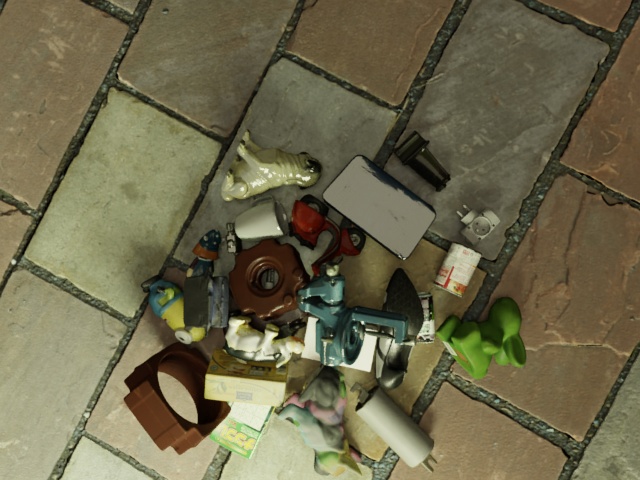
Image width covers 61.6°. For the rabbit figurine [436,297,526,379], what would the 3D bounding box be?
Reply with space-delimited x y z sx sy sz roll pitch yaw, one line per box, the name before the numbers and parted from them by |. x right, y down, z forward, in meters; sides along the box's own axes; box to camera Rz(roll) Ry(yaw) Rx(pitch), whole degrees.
rabbit figurine | 0.361 0.198 1.118 0.170 0.121 0.159 -37 90 -10

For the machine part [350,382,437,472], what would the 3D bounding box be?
machine part | 0.160 0.398 1.155 0.243 0.079 0.079 44 94 6

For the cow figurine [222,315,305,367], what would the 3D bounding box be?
cow figurine | -0.120 0.226 1.134 0.167 0.068 0.098 18 90 8

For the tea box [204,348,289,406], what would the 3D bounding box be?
tea box | -0.155 0.295 1.158 0.170 0.098 0.068 6 113 0

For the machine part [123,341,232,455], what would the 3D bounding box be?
machine part | -0.300 0.331 1.139 0.087 0.201 0.201 -40 86 17

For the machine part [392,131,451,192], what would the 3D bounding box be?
machine part | 0.229 -0.167 1.169 0.084 0.039 0.139 -39 84 -1

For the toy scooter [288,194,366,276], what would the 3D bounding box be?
toy scooter | -0.002 -0.004 1.172 0.184 0.075 0.135 37 87 2

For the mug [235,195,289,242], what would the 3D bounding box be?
mug | -0.134 -0.047 1.190 0.107 0.080 0.109 -16 64 12

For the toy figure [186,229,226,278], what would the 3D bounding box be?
toy figure | -0.262 0.047 1.207 0.058 0.064 0.154 17 93 15

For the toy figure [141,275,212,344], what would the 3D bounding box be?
toy figure | -0.320 0.153 1.206 0.089 0.082 0.180 -42 83 4

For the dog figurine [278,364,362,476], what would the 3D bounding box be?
dog figurine | 0.028 0.399 1.157 0.219 0.108 0.191 45 91 0

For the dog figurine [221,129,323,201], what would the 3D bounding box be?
dog figurine | -0.107 -0.132 1.182 0.190 0.121 0.172 25 126 -11

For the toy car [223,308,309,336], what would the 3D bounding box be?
toy car | -0.121 0.178 1.197 0.202 0.053 0.089 -21 83 9

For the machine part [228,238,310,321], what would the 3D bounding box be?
machine part | -0.111 0.083 1.154 0.179 0.056 0.179 -5 73 15

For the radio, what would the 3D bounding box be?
radio | 0.130 -0.072 1.162 0.230 0.073 0.131 37 93 3

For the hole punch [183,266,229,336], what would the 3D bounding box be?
hole punch | -0.226 0.131 1.140 0.092 0.116 0.142 9 79 -37

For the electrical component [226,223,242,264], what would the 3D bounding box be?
electrical component | -0.192 0.008 1.200 0.021 0.063 0.094 -7 90 6

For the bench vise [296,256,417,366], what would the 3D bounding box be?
bench vise | 0.076 0.155 1.069 0.241 0.129 0.223 7 95 25

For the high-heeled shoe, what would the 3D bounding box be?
high-heeled shoe | 0.157 0.193 1.154 0.086 0.145 0.248 7 73 -13
